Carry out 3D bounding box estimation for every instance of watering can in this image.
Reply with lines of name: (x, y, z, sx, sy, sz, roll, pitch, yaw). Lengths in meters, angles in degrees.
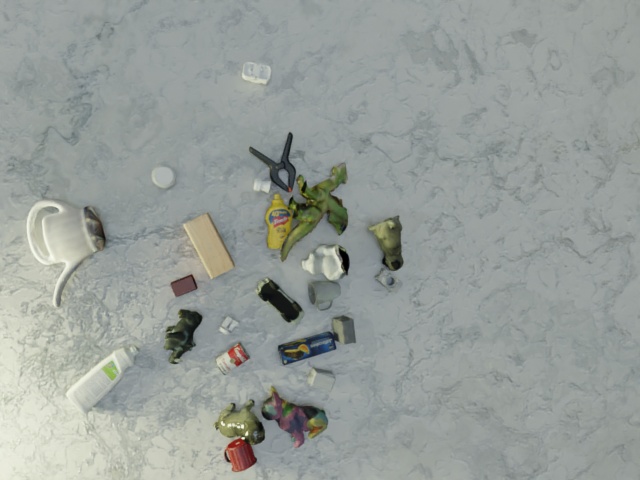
watering can: (-0.809, 0.027, 1.672, 0.225, 0.104, 0.347, -15, 94, -11)

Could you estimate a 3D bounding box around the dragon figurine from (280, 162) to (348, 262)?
dragon figurine: (0.006, -0.092, 1.819, 0.241, 0.122, 0.414, 21, 78, -27)

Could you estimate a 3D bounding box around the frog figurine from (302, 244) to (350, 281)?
frog figurine: (0.022, 0.085, 1.856, 0.158, 0.125, 0.136, -19, 106, 26)
